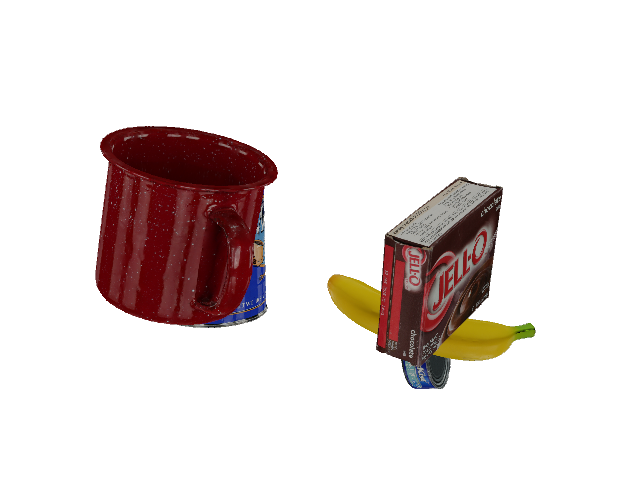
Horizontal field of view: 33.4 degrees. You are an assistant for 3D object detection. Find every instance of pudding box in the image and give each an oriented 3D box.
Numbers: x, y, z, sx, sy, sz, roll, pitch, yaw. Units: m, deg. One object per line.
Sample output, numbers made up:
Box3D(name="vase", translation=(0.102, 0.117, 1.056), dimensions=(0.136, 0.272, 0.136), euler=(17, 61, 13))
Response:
Box3D(name="pudding box", translation=(0.081, 0.018, 0.719), dimensions=(0.039, 0.090, 0.113), euler=(18, 33, 25))

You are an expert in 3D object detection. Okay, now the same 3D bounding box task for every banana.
Box3D(name="banana", translation=(0.081, 0.070, 0.926), dimensions=(0.198, 0.037, 0.069), euler=(15, 14, 26))

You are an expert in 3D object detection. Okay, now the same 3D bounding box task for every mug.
Box3D(name="mug", translation=(-0.068, -0.003, 0.560), dimensions=(0.093, 0.081, 0.117), euler=(-5, 27, -36))

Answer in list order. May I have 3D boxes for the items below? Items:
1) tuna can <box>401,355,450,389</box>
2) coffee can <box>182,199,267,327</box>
Box3D(name="tuna can", translation=(0.123, 0.131, 1.247), dimensions=(0.034, 0.086, 0.086), euler=(-5, -2, 24))
Box3D(name="coffee can", translation=(-0.101, -0.003, 0.978), dimensions=(0.103, 0.140, 0.103), euler=(0, 15, 0))
